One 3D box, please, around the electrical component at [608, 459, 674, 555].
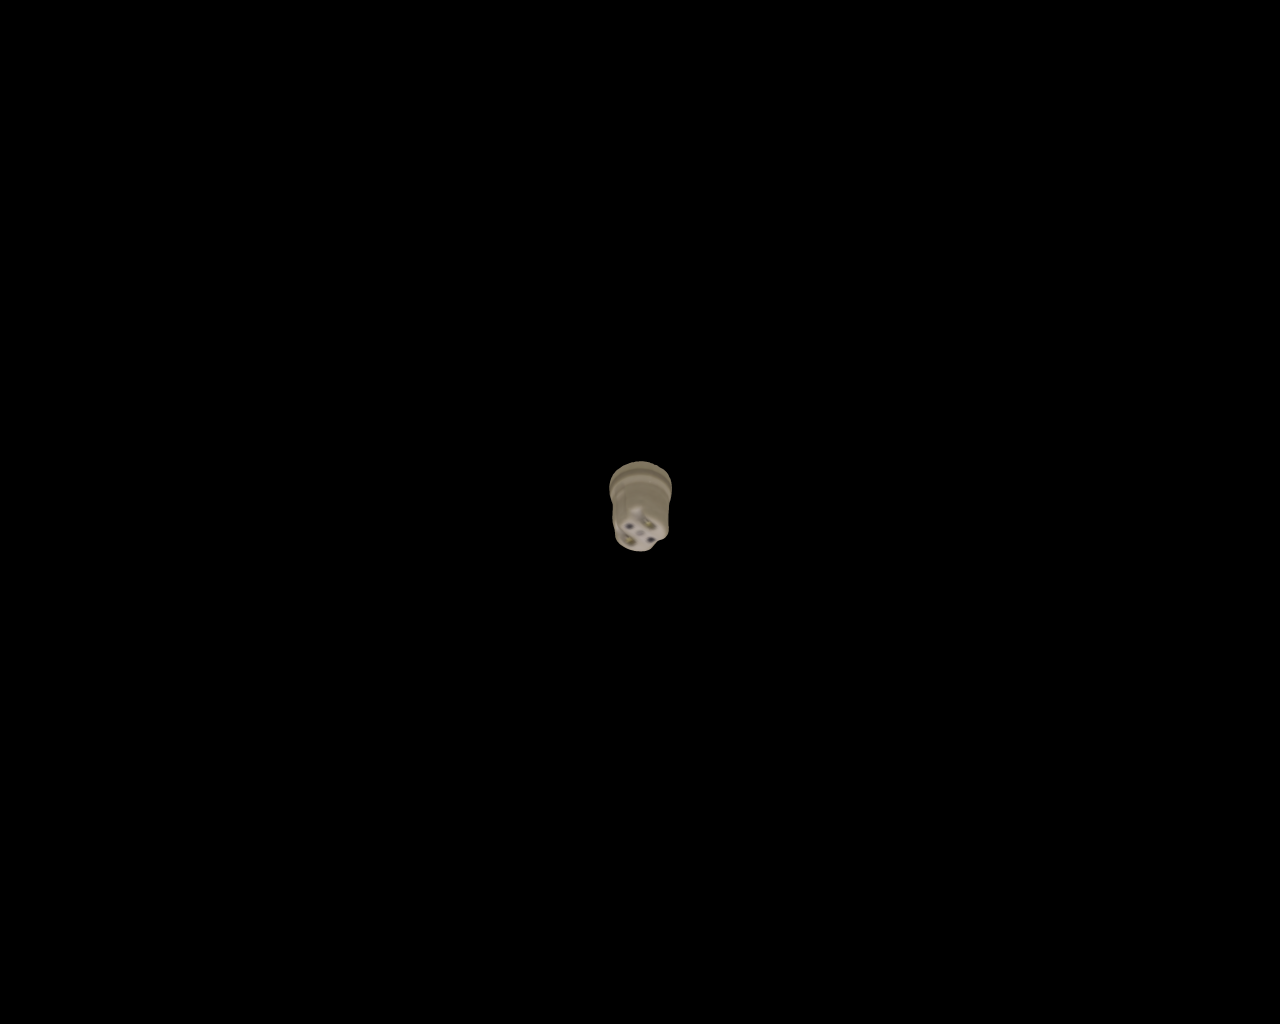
[{"bbox_3d":[0.001,-0.003,0.650,0.040,0.046,0.040,0,-45,0],"label":"electrical component"}]
